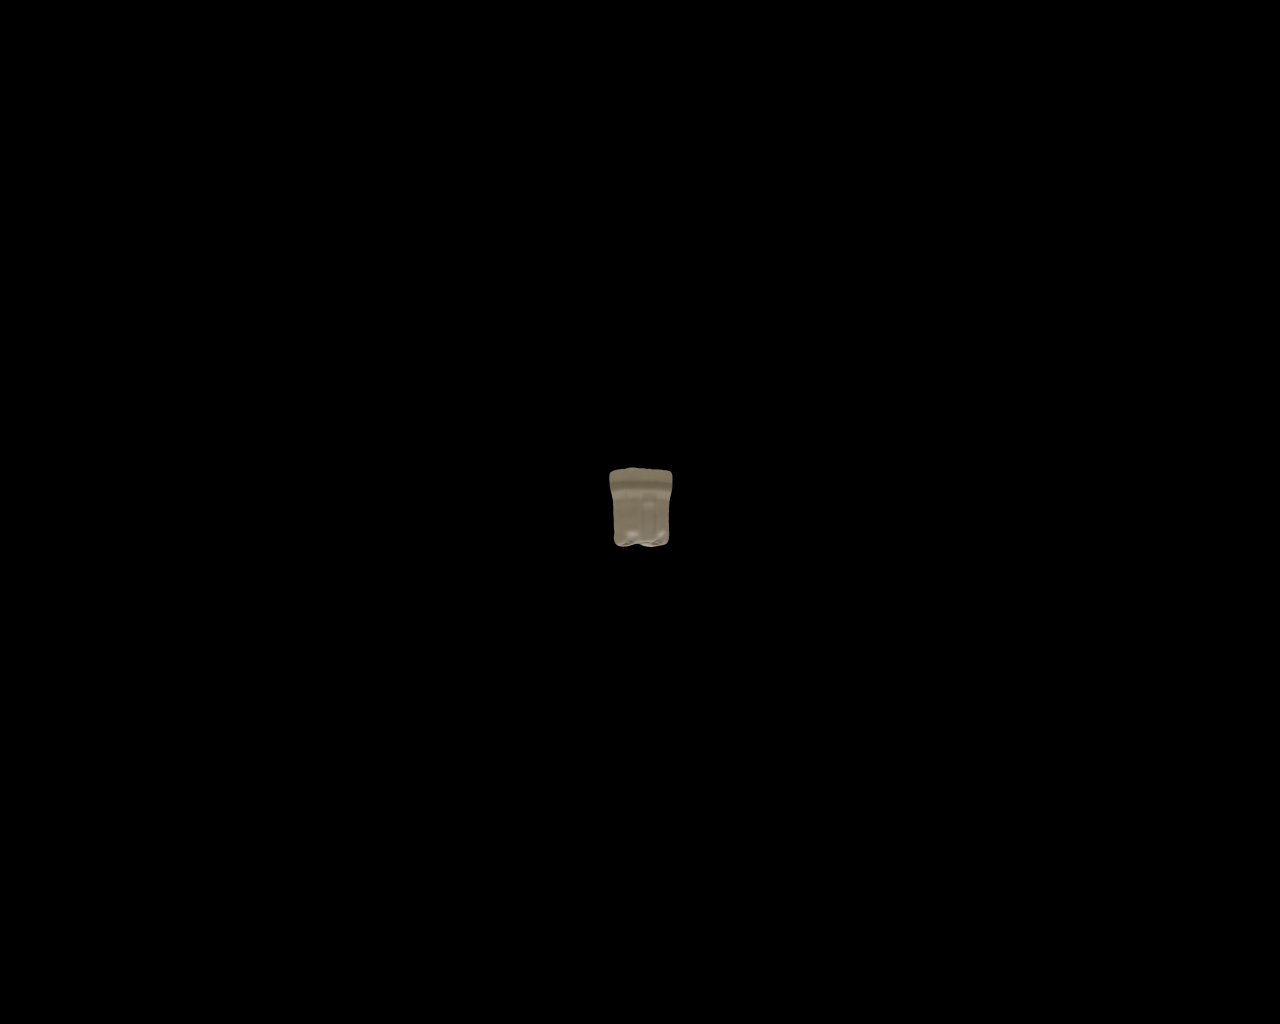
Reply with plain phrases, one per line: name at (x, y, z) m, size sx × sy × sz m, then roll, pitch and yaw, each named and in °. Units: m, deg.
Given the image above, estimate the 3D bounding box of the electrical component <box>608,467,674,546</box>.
electrical component at (0.001, -0.003, 0.650) m, size 0.040 × 0.046 × 0.040 m, roll 0°, pitch -3°, yaw 0°
